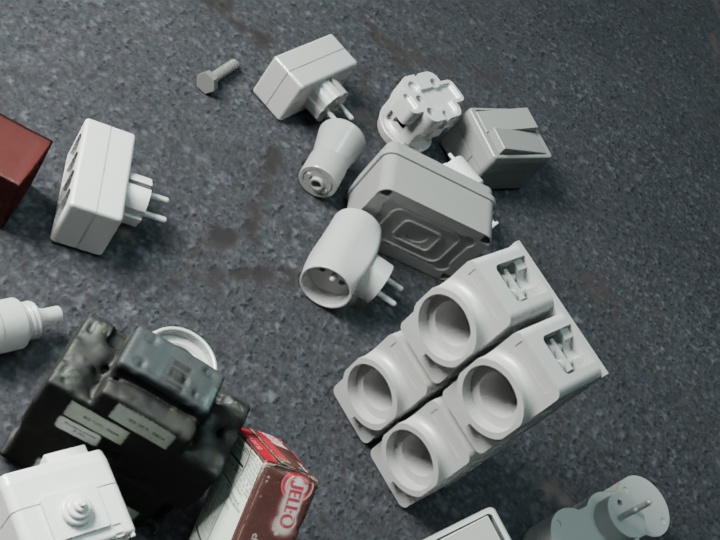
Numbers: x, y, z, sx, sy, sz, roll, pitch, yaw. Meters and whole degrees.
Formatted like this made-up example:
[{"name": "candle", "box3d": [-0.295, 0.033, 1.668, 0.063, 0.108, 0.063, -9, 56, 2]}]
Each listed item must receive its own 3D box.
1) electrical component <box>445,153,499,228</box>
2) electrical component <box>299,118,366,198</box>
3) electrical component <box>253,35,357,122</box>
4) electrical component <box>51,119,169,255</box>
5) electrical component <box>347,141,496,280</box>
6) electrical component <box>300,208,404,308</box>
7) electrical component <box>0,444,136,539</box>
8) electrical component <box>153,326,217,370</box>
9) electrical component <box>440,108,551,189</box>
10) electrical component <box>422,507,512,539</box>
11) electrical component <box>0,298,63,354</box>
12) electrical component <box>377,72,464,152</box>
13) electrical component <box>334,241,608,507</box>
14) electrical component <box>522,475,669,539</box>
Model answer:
[{"name": "electrical component", "box3d": [0.098, -0.069, 0.992, 0.078, 0.040, 0.040, 50, 44, 8]}, {"name": "electrical component", "box3d": [-0.026, -0.093, 0.922, 0.044, 0.044, 0.065, 34, 49, -9]}, {"name": "electrical component", "box3d": [-0.036, -0.158, 0.959, 0.075, 0.047, 0.083, 49, 44, 6]}, {"name": "electrical component", "box3d": [-0.175, -0.054, 0.779, 0.076, 0.047, 0.083, 18, 49, -24]}, {"name": "electrical component", "box3d": [0.051, -0.050, 0.916, 0.113, 0.078, 0.057, 24, 49, -19]}, {"name": "electrical component", "box3d": [0.000, 0.000, 0.865, 0.079, 0.043, 0.077, 35, 44, -8]}, {"name": "electrical component", "box3d": [-0.172, 0.139, 0.596, 0.062, 0.096, 0.061, -10, 63, -40]}, {"name": "electrical component", "box3d": [-0.129, 0.073, 0.707, 0.078, 0.057, 0.058, 22, 47, -21]}, {"name": "electrical component", "box3d": [0.139, -0.120, 1.044, 0.096, 0.061, 0.061, -5, 61, -38]}, {"name": "electrical component", "box3d": [0.059, 0.208, 0.718, 0.096, 0.061, 0.061, -23, 70, -15]}, {"name": "electrical component", "box3d": [-0.220, 0.034, 0.688, 0.061, 0.035, 0.035, -13, 66, -44]}, {"name": "electrical component", "box3d": [0.052, -0.144, 1.005, 0.078, 0.057, 0.058, -22, 72, -44]}, {"name": "electrical component", "box3d": [0.066, 0.079, 0.748, 0.060, 0.186, 0.105, -17, 69, -43]}, {"name": "electrical component", "box3d": [0.195, 0.196, 0.832, 0.138, 0.073, 0.052, -12, 65, -41]}]
